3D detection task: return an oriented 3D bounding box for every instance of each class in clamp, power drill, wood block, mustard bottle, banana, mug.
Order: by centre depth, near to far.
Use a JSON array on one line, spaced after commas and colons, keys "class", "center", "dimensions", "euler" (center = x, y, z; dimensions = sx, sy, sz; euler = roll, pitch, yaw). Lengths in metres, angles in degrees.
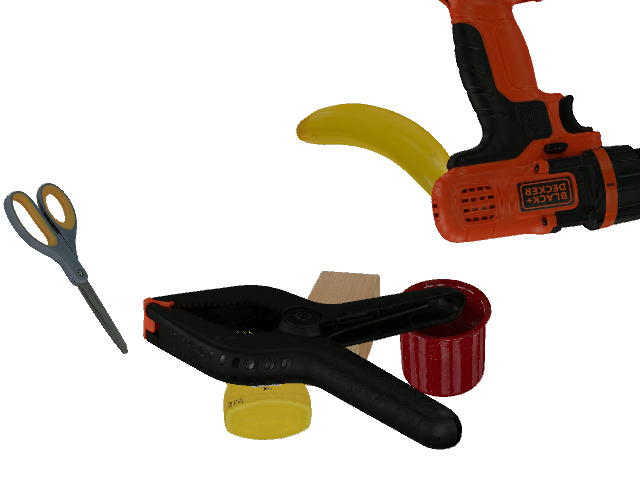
[{"class": "clamp", "center": [-0.005, 0.059, 0.670], "dimensions": [0.210, 0.036, 0.164], "euler": [10, 25, 12]}, {"class": "power drill", "center": [0.152, -0.098, 0.679], "dimensions": [0.184, 0.187, 0.057], "euler": [-9, -2, -4]}, {"class": "banana", "center": [0.053, -0.078, 0.911], "dimensions": [0.198, 0.070, 0.037], "euler": [37, 23, 35]}, {"class": "mug", "center": [0.122, 0.090, 1.045], "dimensions": [0.093, 0.081, 0.117], "euler": [7, 37, 17]}, {"class": "mustard bottle", "center": [-0.068, 0.150, 1.241], "dimensions": [0.096, 0.058, 0.191], "euler": [-4, 30, -6]}, {"class": "wood block", "center": [0.025, 0.121, 1.492], "dimensions": [0.091, 0.090, 0.206], "euler": [4, 19, 10]}]

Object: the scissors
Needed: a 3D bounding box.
[{"class": "scissors", "center": [-0.254, 0.020, 1.125], "dimensions": [0.016, 0.201, 0.096], "euler": [-26, 24, 29]}]
